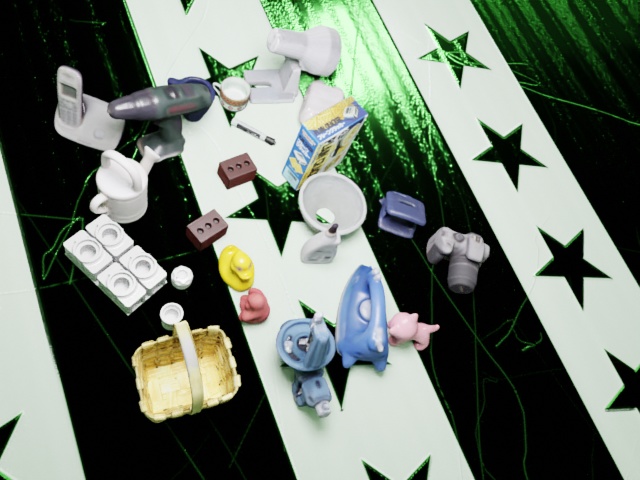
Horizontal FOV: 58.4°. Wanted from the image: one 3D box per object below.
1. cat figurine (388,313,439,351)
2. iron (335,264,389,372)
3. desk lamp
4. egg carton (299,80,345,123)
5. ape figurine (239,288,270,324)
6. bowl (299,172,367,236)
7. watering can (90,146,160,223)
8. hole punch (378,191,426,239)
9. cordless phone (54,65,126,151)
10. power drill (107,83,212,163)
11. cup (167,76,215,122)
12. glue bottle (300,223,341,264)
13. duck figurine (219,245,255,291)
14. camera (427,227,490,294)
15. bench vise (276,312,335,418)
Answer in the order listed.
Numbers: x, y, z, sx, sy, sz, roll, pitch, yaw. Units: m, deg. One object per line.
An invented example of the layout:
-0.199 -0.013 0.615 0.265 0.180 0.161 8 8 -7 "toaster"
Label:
0.202 0.196 1.274 0.128 0.117 0.067 7 64 -14 "cat figurine"
0.109 0.148 1.253 0.119 0.141 0.258 9 63 -14 "iron"
-0.069 -0.443 1.432 0.204 0.213 0.118 -9 69 -21 "desk lamp"
0.005 -0.346 1.493 0.107 0.069 0.150 18 62 -9 "egg carton"
-0.138 0.137 1.206 0.076 0.092 0.078 38 60 2 "ape figurine"
0.022 -0.074 1.367 0.168 0.074 0.167 7 64 -15 "bowl"
-0.405 -0.126 1.184 0.101 0.194 0.173 20 61 -8 "watering can"
0.204 -0.073 1.417 0.109 0.091 0.101 18 61 -9 "hole punch"
-0.497 -0.285 1.234 0.148 0.185 0.094 18 62 -9 "cordless phone"
-0.351 -0.261 1.257 0.230 0.208 0.075 -28 76 -27 "power drill"
-0.313 -0.334 1.369 0.118 0.095 0.092 26 61 -5 "cup"
0.012 0.005 1.270 0.078 0.173 0.037 3 65 -16 "glue bottle"
-0.175 0.051 1.238 0.078 0.086 0.104 -20 73 -25 "duck figurine"
0.341 0.052 1.397 0.143 0.100 0.137 19 61 -9 "camera"
-0.003 0.232 1.131 0.122 0.219 0.207 -28 77 -27 "bench vise"
